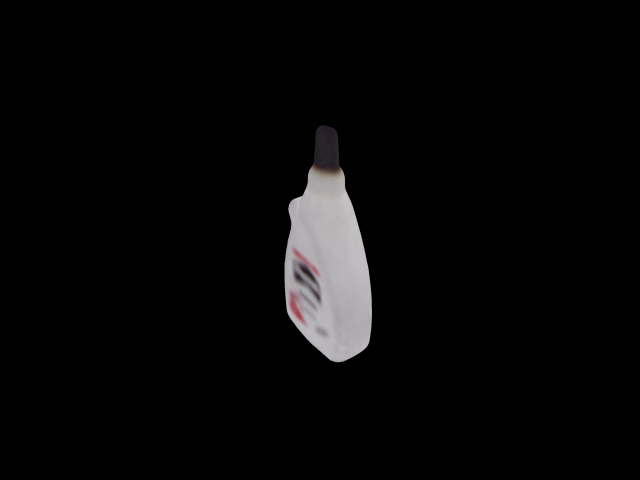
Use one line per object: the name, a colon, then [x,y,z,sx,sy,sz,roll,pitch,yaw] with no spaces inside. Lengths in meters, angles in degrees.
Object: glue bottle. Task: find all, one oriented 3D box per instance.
glue bottle: [0.004,0.001,0.400,0.037,0.173,0.077,-24,41,-31]
